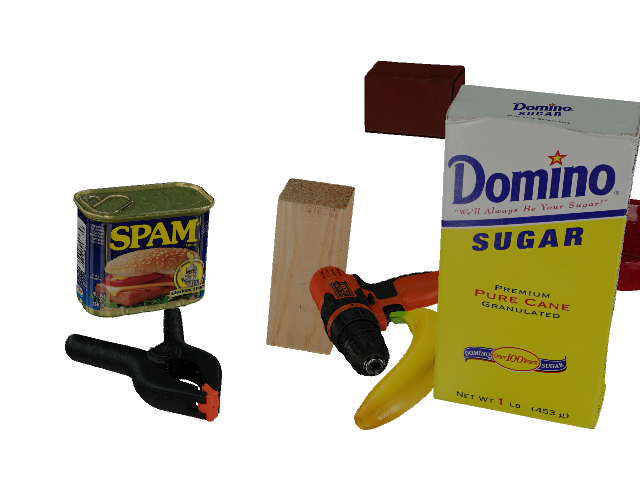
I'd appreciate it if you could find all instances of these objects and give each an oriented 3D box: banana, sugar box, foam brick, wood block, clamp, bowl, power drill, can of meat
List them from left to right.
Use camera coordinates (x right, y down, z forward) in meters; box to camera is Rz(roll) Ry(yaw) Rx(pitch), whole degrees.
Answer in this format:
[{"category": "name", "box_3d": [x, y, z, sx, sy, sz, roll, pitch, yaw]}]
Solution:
[{"category": "can of meat", "box_3d": [-0.135, 0.007, 0.812, 0.101, 0.084, 0.058, -7, 25, -28]}, {"category": "clamp", "box_3d": [-0.139, 0.108, 0.981, 0.172, 0.039, 0.120, 26, 42, 34]}, {"category": "wood block", "box_3d": [-0.014, 0.033, 1.407, 0.090, 0.206, 0.090, 8, 23, 6]}, {"category": "power drill", "box_3d": [0.094, 0.073, 1.119, 0.187, 0.057, 0.184, -6, 29, -14]}, {"category": "banana", "box_3d": [0.080, 0.104, 0.920, 0.070, 0.037, 0.197, -26, 12, 22]}, {"category": "foam brick", "box_3d": [0.080, -0.120, 0.906, 0.078, 0.051, 0.053, 7, 25, 17]}, {"category": "sugar box", "box_3d": [0.110, 0.011, 0.558, 0.093, 0.176, 0.048, 8, 34, 17]}, {"category": "bowl", "box_3d": [0.325, 0.009, 1.158, 0.162, 0.055, 0.162, -2, 27, 1]}]
